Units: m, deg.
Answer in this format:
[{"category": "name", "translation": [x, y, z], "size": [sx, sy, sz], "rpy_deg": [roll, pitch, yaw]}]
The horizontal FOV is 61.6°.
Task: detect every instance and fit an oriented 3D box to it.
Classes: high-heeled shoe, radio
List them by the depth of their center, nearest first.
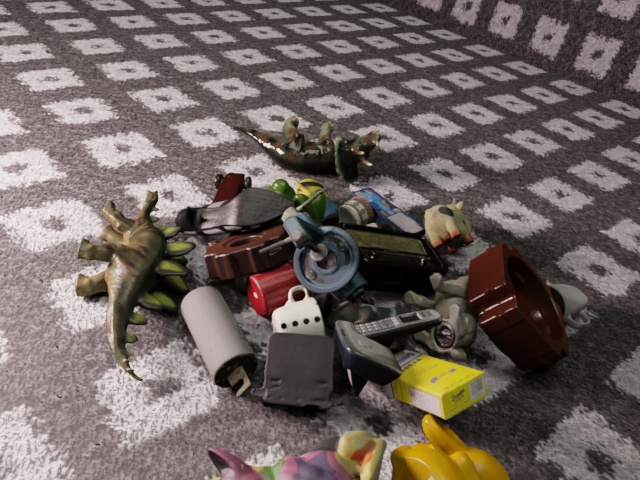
[{"category": "radio", "translation": [0.141, 0.040, 1.094], "size": [0.229, 0.073, 0.131], "rpy_deg": [6, 34, -30]}, {"category": "high-heeled shoe", "translation": [-0.176, -0.045, 1.118], "size": [0.249, 0.145, 0.086], "rpy_deg": [0, 73, -7]}]

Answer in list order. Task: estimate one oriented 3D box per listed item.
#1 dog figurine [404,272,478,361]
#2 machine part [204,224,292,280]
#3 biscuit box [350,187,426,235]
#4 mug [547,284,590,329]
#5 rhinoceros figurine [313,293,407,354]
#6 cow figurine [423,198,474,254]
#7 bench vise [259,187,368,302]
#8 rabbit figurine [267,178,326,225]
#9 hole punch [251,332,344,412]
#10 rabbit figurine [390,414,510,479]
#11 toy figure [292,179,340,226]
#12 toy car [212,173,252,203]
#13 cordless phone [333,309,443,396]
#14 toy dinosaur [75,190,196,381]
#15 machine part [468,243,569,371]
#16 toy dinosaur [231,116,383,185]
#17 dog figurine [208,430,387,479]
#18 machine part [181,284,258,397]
[{"category": "dog figurine", "translation": [0.278, 0.142, 1.027], "size": [0.190, 0.121, 0.172], "rpy_deg": [4, 67, -38]}, {"category": "machine part", "translation": [-0.139, 0.019, 1.041], "size": [0.179, 0.056, 0.179], "rpy_deg": [-14, 16, 4]}, {"category": "biscuit box", "translation": [0.153, -0.048, 1.268], "size": [0.059, 0.062, 0.203], "rpy_deg": [-20, 45, -34]}, {"category": "mug", "translation": [0.505, 0.134, 1.097], "size": [0.107, 0.080, 0.110], "rpy_deg": [-5, 34, -35]}, {"category": "rhinoceros figurine", "translation": [0.076, 0.140, 0.986], "size": [0.190, 0.073, 0.112], "rpy_deg": [11, 37, 1]}, {"category": "cow figurine", "translation": [0.295, -0.037, 1.238], "size": [0.195, 0.085, 0.127], "rpy_deg": [9, 55, -57]}, {"category": "bench vise", "translation": [-0.011, 0.003, 0.942], "size": [0.129, 0.240, 0.224], "rpy_deg": [-32, 68, 9]}, {"category": "rabbit figurine", "translation": [-0.045, -0.045, 1.165], "size": [0.170, 0.159, 0.121], "rpy_deg": [44, 35, 16]}, {"category": "hole punch", "translation": [-0.036, 0.215, 0.862], "size": [0.142, 0.092, 0.116], "rpy_deg": [8, 65, -7]}, {"category": "rabbit figurine", "translation": [0.183, 0.332, 0.745], "size": [0.173, 0.121, 0.163], "rpy_deg": [4, 25, -33]}, {"category": "toy figure", "translation": [-0.006, -0.076, 1.255], "size": [0.089, 0.082, 0.180], "rpy_deg": [0, 31, -33]}, {"category": "toy car", "translation": [-0.216, -0.091, 1.243], "size": [0.089, 0.053, 0.202], "rpy_deg": [2, 39, 6]}, {"category": "cordless phone", "translation": [0.119, 0.164, 0.857], "size": [0.184, 0.088, 0.147], "rpy_deg": [-16, 12, -4]}, {"category": "toy dinosaur", "translation": [-0.336, 0.053, 0.980], "size": [0.199, 0.105, 0.472], "rpy_deg": [9, 40, -8]}, {"category": "machine part", "translation": [0.363, 0.123, 0.996], "size": [0.201, 0.087, 0.201], "rpy_deg": [45, 32, -15]}, {"category": "toy dinosaur", "translation": [-0.041, -0.236, 1.439], "size": [0.405, 0.131, 0.192], "rpy_deg": [0, 36, -3]}, {"category": "dog figurine", "translation": [-0.037, 0.312, 0.701], "size": [0.219, 0.108, 0.191], "rpy_deg": [15, 37, 11]}, {"category": "machine part", "translation": [-0.171, 0.157, 0.897], "size": [0.079, 0.079, 0.243], "rpy_deg": [-12, 41, -28]}]
